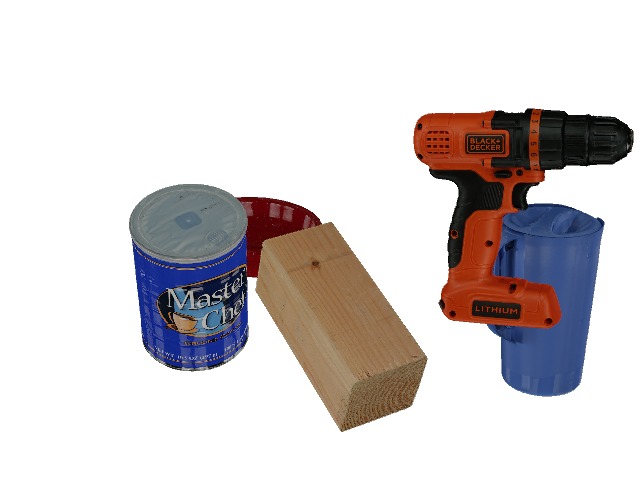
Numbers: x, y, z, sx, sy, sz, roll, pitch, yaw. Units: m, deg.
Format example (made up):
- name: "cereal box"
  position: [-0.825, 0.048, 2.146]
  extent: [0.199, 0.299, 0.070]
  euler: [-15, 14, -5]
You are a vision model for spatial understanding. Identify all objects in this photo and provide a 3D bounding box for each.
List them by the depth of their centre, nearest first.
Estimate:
- name: "power drill"
  position: [0.173, -0.021, 0.926]
  extent: [0.185, 0.188, 0.057]
  euler: [3, 13, 20]
- name: "coffee can"
  position: [-0.117, 0.034, 0.972]
  extent: [0.103, 0.140, 0.103]
  euler: [1, 41, -1]
- name: "wood block"
  position: [0.018, 0.088, 1.146]
  extent: [0.090, 0.090, 0.206]
  euler: [-16, 51, -24]
- name: "bowl"
  position: [-0.080, 0.001, 1.321]
  extent: [0.162, 0.055, 0.162]
  euler: [4, 25, -2]
- name: "pitcher"
  position: [0.291, 0.082, 1.416]
  extent: [0.149, 0.243, 0.145]
  euler: [4, 21, 12]
